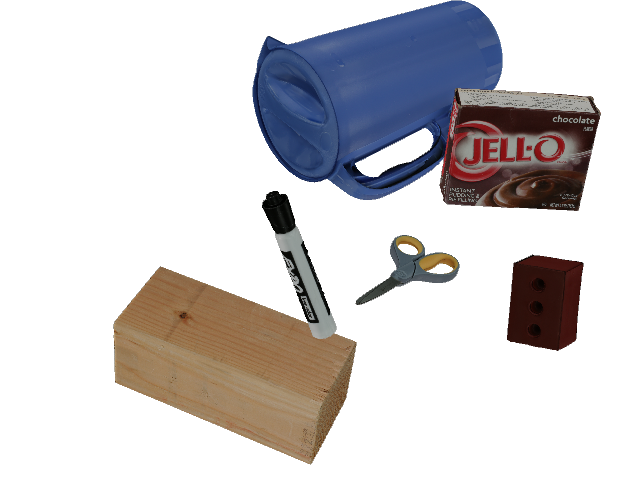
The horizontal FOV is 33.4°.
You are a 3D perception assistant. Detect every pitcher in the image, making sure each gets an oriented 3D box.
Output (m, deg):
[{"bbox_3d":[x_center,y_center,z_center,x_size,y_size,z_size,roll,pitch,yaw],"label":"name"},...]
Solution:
[{"bbox_3d":[0.069,-0.149,1.057,0.242,0.149,0.145,-25,30,-31],"label":"pitcher"}]

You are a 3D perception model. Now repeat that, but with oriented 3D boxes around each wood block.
[{"bbox_3d":[-0.081,0.115,1.003,0.206,0.090,0.090,20,44,13],"label":"wood block"}]

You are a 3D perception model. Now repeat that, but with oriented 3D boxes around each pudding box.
[{"bbox_3d":[0.157,-0.072,0.851,0.113,0.090,0.039,2,36,-3],"label":"pudding box"}]

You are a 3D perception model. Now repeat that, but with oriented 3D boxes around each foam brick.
[{"bbox_3d":[0.210,0.057,0.998,0.053,0.078,0.051,9,14,31],"label":"foam brick"}]

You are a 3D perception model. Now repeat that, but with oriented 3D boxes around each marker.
[{"bbox_3d":[-0.015,0.018,0.750,0.020,0.121,0.020,-15,31,9],"label":"marker"}]

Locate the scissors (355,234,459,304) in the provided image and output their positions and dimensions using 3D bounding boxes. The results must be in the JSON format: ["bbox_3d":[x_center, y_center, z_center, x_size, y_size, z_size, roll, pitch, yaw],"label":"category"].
[{"bbox_3d":[0.085,0.032,1.267,0.201,0.016,0.096,-10,40,-43],"label":"scissors"}]
